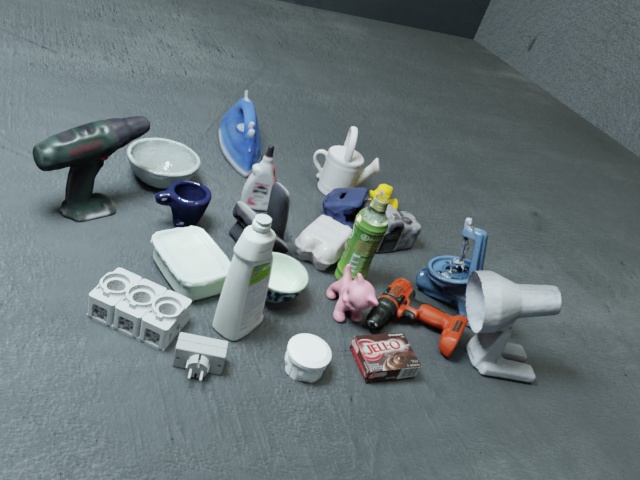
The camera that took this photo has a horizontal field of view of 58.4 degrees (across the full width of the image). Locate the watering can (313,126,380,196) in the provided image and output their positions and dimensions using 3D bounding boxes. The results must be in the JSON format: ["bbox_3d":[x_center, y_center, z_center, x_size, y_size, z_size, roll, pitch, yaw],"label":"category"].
[{"bbox_3d":[0.074,-0.211,1.529,0.173,0.194,0.100,3,38,-23],"label":"watering can"}]

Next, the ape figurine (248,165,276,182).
[{"bbox_3d":[-0.138,-0.153,1.432,0.076,0.092,0.077,-8,43,-35],"label":"ape figurine"}]

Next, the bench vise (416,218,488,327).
[{"bbox_3d":[0.336,0.066,1.255,0.207,0.220,0.121,23,34,5],"label":"bench vise"}]

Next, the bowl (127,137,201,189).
[{"bbox_3d":[-0.372,-0.170,1.353,0.167,0.075,0.167,14,35,-9],"label":"bowl"}]

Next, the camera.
[{"bbox_3d":[0.162,-0.049,1.432,0.144,0.101,0.136,-6,42,-33],"label":"camera"}]

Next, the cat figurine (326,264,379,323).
[{"bbox_3d":[0.069,0.104,1.158,0.067,0.118,0.127,4,37,-22],"label":"cat figurine"}]

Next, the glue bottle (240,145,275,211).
[{"bbox_3d":[-0.135,-0.149,1.355,0.078,0.173,0.037,5,37,-20],"label":"glue bottle"}]

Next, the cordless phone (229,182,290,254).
[{"bbox_3d":[-0.118,-0.061,1.233,0.094,0.185,0.147,-19,50,-43],"label":"cordless phone"}]

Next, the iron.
[{"bbox_3d":[-0.200,-0.295,1.554,0.119,0.141,0.257,5,37,-21],"label":"iron"}]

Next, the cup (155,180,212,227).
[{"bbox_3d":[-0.297,-0.067,1.231,0.118,0.095,0.091,-5,42,-32],"label":"cup"}]

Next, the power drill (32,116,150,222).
[{"bbox_3d":[-0.457,-0.148,1.160,0.075,0.208,0.230,40,39,27],"label":"power drill"}]

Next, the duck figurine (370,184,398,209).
[{"bbox_3d":[0.168,-0.110,1.533,0.105,0.086,0.077,0,39,-27],"label":"duck figurine"}]

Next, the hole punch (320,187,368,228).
[{"bbox_3d":[0.061,-0.094,1.452,0.101,0.091,0.109,22,34,4],"label":"hole punch"}]

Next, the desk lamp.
[{"bbox_3d":[0.369,0.165,1.141,0.203,0.213,0.118,12,35,-12],"label":"desk lamp"}]

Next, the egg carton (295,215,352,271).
[{"bbox_3d":[0.012,0.005,1.310,0.107,0.069,0.150,28,35,12],"label":"egg carton"}]
